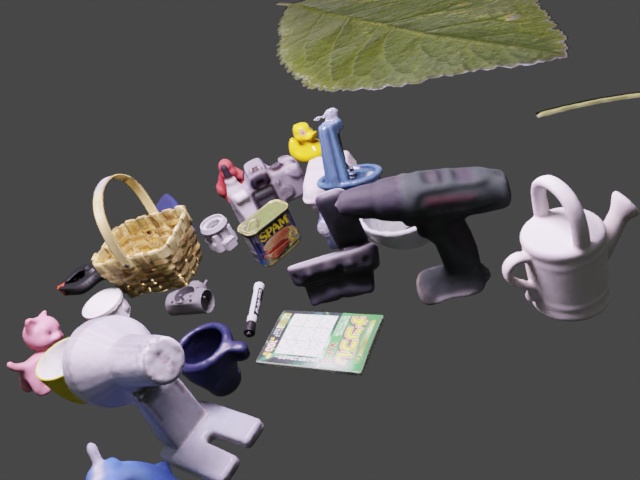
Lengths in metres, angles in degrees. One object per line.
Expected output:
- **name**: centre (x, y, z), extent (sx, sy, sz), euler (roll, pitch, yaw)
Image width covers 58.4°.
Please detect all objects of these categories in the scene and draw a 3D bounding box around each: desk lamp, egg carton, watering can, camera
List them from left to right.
- **desk lamp**: centre (-0.209, 0.196, 0.749), extent (0.202, 0.214, 0.118), euler (4, 43, 35)
- **camera**: centre (-0.115, -0.139, 1.245), extent (0.143, 0.101, 0.136), euler (-26, 34, -3)
- **egg carton**: centre (0.023, -0.121, 1.165), extent (0.107, 0.069, 0.150), euler (-13, 36, 16)
- **watering can**: centre (0.311, -0.002, 0.721), extent (0.173, 0.194, 0.100), euler (-37, 36, -18)

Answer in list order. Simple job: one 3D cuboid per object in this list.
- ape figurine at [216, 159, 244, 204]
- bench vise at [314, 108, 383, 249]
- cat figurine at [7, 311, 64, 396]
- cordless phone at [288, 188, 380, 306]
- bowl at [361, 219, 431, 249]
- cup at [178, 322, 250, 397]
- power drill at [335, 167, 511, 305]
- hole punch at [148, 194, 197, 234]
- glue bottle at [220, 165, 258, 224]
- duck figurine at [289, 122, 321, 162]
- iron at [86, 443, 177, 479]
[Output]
- **ape figurine**: centre (-0.206, -0.143, 1.312), extent (0.077, 0.092, 0.076), euler (-18, 35, 9)
- **bench vise**: centre (0.045, -0.105, 0.996), extent (0.121, 0.220, 0.207), euler (-14, 35, 14)
- **cat figurine**: centre (-0.499, 0.191, 1.016), extent (0.067, 0.118, 0.128), euler (-3, 40, 28)
- **cordless phone**: centre (0.008, 0.003, 0.904), extent (0.147, 0.185, 0.094), euler (-18, 35, 8)
- **bowl**: centre (0.150, -0.036, 0.970), extent (0.167, 0.075, 0.167), euler (-16, 35, 12)
- **cup**: centre (-0.142, 0.181, 0.834), extent (0.117, 0.095, 0.092), euler (-7, 38, 23)
- **power drill**: centre (0.158, -0.010, 0.810), extent (0.229, 0.209, 0.075), euler (-17, 35, 11)
- **hole punch**: centre (-0.338, -0.035, 1.248), extent (0.101, 0.091, 0.108), euler (-35, 36, -15)
- **glue bottle**: centre (-0.151, -0.073, 1.112), extent (0.037, 0.173, 0.077), euler (-35, 36, -15)
- **duck figurine**: centre (-0.038, -0.236, 1.341), extent (0.104, 0.086, 0.078), euler (14, 49, 42)
- **iron**: centre (-0.203, 0.340, 0.616), extent (0.119, 0.142, 0.257), euler (-30, 35, -8)
